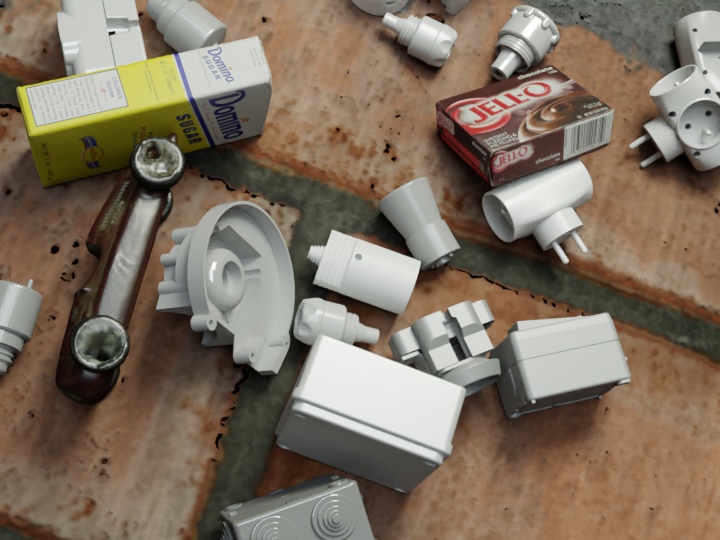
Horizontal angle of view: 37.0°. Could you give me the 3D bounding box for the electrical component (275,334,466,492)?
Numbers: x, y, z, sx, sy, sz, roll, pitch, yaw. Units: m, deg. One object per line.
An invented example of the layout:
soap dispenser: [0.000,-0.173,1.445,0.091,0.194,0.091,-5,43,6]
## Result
electrical component: [0.004,0.100,0.737,0.109,0.108,0.056,21,65,-2]

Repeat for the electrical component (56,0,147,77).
electrical component: [-0.199,-0.172,0.827,0.059,0.053,0.095,-10,73,-14]

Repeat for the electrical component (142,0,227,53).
electrical component: [-0.142,-0.196,0.853,0.078,0.040,0.040,39,69,5]

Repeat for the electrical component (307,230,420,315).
electrical component: [0.000,0.000,0.806,0.081,0.043,0.043,20,69,-2]

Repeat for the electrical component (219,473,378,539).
electrical component: [-0.043,0.171,0.710,0.100,0.100,0.048,-17,87,-15]

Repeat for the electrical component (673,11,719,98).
electrical component: [0.315,-0.178,0.925,0.079,0.043,0.077,-3,71,-11]

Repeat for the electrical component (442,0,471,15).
electrical component: [0.095,-0.272,0.913,0.050,0.055,0.089,41,69,6]

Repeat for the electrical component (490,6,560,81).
electrical component: [0.133,-0.185,0.896,0.048,0.048,0.062,37,76,4]

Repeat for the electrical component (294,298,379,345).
electrical component: [-0.016,0.042,0.794,0.061,0.035,0.035,15,69,-14]

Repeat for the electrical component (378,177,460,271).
electrical component: [0.048,-0.033,0.829,0.044,0.044,0.065,-27,82,-18]

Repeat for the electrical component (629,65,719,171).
electrical component: [0.262,-0.115,0.888,0.079,0.044,0.077,-33,106,13]

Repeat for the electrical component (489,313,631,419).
electrical component: [0.152,0.067,0.800,0.096,0.061,0.061,-11,73,-13]

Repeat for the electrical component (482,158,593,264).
electrical component: [0.149,-0.042,0.847,0.077,0.044,0.079,-27,77,-18]

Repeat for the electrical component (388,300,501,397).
electrical component: [0.068,0.063,0.789,0.078,0.058,0.057,-20,72,-16]

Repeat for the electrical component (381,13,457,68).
electrical component: [0.047,-0.194,0.889,0.061,0.035,0.035,27,68,3]

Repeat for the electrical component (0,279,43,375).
electrical component: [-0.250,0.043,0.749,0.040,0.040,0.078,14,69,-5]

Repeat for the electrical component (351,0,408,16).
electrical component: [0.019,-0.248,0.896,0.055,0.047,0.055,3,70,-9]
